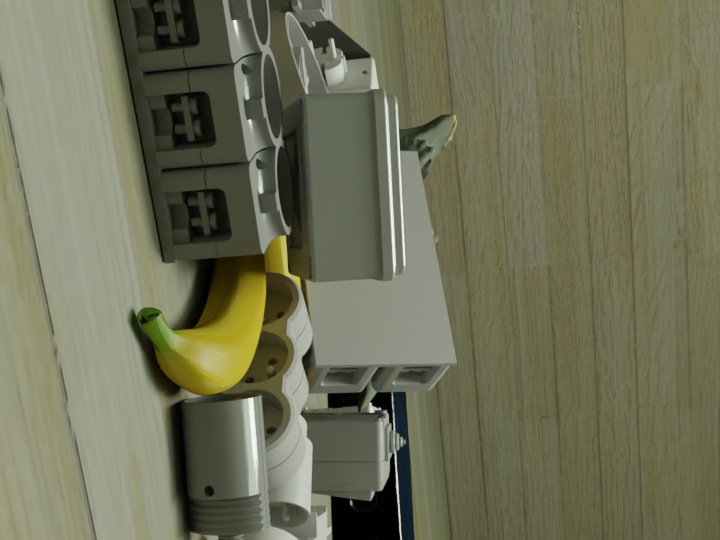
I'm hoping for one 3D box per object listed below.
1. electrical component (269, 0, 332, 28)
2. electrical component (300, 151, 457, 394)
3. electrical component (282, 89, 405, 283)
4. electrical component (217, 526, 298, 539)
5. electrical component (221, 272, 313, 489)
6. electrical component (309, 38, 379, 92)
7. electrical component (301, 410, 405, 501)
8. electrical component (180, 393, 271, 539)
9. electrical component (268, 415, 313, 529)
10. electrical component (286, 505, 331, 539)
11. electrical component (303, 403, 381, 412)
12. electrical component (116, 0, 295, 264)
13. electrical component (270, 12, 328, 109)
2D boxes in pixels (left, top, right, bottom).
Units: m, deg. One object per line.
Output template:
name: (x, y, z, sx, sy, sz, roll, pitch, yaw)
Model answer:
electrical component: (-0.057, -0.213, 0.822, 0.081, 0.064, 0.042, -12, 98, -83)
electrical component: (0.000, 0.000, 0.830, 0.060, 0.105, 0.186, 118, -32, -57)
electrical component: (-0.014, -0.049, 0.651, 0.109, 0.056, 0.108, -168, -105, -78)
electrical component: (-0.052, 0.195, 0.643, 0.073, 0.052, 0.138, -87, 169, -49)
electrical component: (-0.058, 0.076, 0.673, 0.073, 0.052, 0.138, 78, 10, -48)
electrical component: (-0.029, -0.170, 0.947, 0.047, 0.083, 0.075, -88, 170, -45)
electrical component: (-0.013, 0.140, 0.815, 0.062, 0.096, 0.061, 11, 78, -84)
electrical component: (-0.071, 0.109, 0.574, 0.043, 0.043, 0.081, 2, 83, -83)
electrical component: (-0.053, 0.125, 0.714, 0.043, 0.043, 0.081, 77, 10, -51)
electrical component: (-0.046, 0.196, 0.739, 0.081, 0.042, 0.063, 41, 47, -80)
electrical component: (-0.014, 0.152, 0.952, 0.096, 0.062, 0.061, 54, 31, -77)
electrical component: (-0.077, -0.090, 0.578, 0.089, 0.062, 0.150, -77, 161, -69)
electrical component: (-0.054, -0.140, 0.796, 0.099, 0.064, 0.099, -4, 90, -83)
